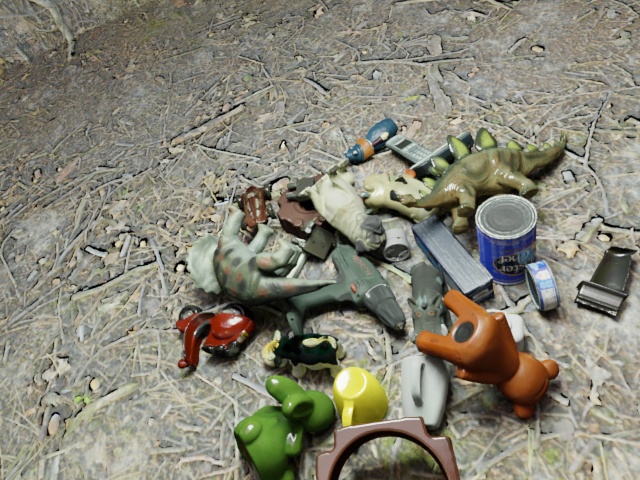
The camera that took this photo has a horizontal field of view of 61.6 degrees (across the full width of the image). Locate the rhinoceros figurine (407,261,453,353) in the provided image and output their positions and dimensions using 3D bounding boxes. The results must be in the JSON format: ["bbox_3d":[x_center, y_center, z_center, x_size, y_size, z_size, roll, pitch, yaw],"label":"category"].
[{"bbox_3d":[0.196,0.122,0.957,0.073,0.111,0.190,-5,42,14],"label":"rhinoceros figurine"}]

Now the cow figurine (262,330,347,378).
[{"bbox_3d":[-0.039,0.205,0.984,0.168,0.098,0.068,-3,57,19],"label":"cow figurine"}]

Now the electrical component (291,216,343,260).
[{"bbox_3d":[-0.002,-0.002,1.151,0.078,0.102,0.045,-61,15,-13],"label":"electrical component"}]

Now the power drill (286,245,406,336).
[{"bbox_3d":[0.034,0.117,1.044,0.207,0.085,0.232,-27,45,3],"label":"power drill"}]

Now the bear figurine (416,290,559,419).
[{"bbox_3d":[0.272,0.182,0.846,0.120,0.195,0.132,-56,27,-6],"label":"bear figurine"}]

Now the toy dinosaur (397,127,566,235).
[{"bbox_3d":[0.350,-0.136,1.084,0.471,0.105,0.199,-13,58,-22],"label":"toy dinosaur"}]

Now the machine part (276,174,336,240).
[{"bbox_3d":[-0.014,-0.078,1.245,0.179,0.056,0.179,-11,47,12],"label":"machine part"}]

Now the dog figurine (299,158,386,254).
[{"bbox_3d":[0.065,-0.061,1.132,0.121,0.190,0.172,-39,2,27],"label":"dog figurine"}]

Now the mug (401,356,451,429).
[{"bbox_3d":[0.169,0.246,0.868,0.081,0.109,0.107,-2,63,17],"label":"mug"}]

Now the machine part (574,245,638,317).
[{"bbox_3d":[0.503,0.067,0.937,0.084,0.039,0.139,20,62,39],"label":"machine part"}]

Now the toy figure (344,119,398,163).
[{"bbox_3d":[0.125,-0.239,1.328,0.154,0.064,0.058,-41,87,-9],"label":"toy figure"}]

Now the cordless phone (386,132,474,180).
[{"bbox_3d":[0.251,-0.214,1.245,0.146,0.088,0.184,-34,44,-9],"label":"cordless phone"}]

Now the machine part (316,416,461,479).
[{"bbox_3d":[0.102,0.366,0.769,0.201,0.087,0.201,-11,65,6],"label":"machine part"}]

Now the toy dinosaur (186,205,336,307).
[{"bbox_3d":[-0.142,0.062,1.071,0.405,0.131,0.192,34,94,51],"label":"toy dinosaur"}]

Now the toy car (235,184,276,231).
[{"bbox_3d":[-0.155,-0.083,1.270,0.089,0.053,0.202,-18,25,0],"label":"toy car"}]

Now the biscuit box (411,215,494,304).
[{"bbox_3d":[0.254,0.037,1.041,0.063,0.059,0.203,-28,47,-2],"label":"biscuit box"}]

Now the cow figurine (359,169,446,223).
[{"bbox_3d":[0.173,-0.091,1.170,0.127,0.085,0.195,-41,50,-23],"label":"cow figurine"}]

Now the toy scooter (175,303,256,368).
[{"bbox_3d":[-0.221,0.196,1.076,0.184,0.075,0.135,-3,51,22],"label":"toy scooter"}]

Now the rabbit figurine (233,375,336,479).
[{"bbox_3d":[-0.055,0.297,0.892,0.170,0.158,0.121,-27,35,-24],"label":"rabbit figurine"}]

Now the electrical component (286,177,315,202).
[{"bbox_3d":[-0.032,-0.118,1.235,0.094,0.021,0.063,-9,46,14],"label":"electrical component"}]
